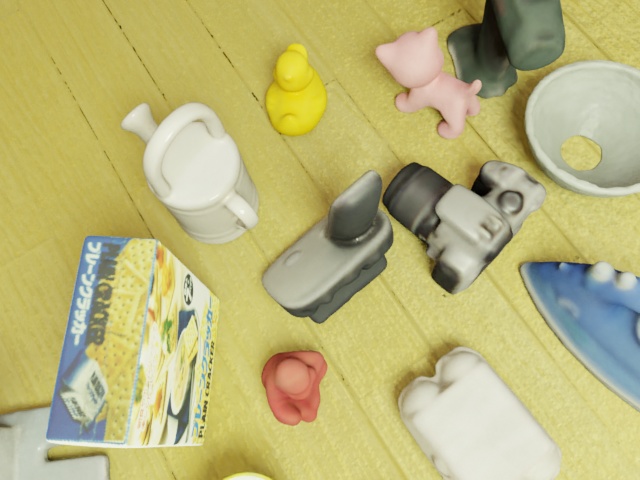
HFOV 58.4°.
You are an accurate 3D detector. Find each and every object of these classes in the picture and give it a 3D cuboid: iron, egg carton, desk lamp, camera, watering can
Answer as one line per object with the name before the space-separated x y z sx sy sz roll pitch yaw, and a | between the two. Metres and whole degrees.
iron | 0.317 0.083 0.542 0.258 0.141 0.119 36 77 14
egg carton | 0.151 0.187 0.555 0.107 0.069 0.150 -37 73 -9
desk lamp | -0.327 0.194 0.507 0.203 0.213 0.118 -11 70 0
camera | 0.147 -0.038 0.617 0.136 0.101 0.143 40 78 16
watering can | -0.136 -0.075 0.599 0.172 0.194 0.101 18 73 10

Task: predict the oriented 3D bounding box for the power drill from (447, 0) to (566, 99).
power drill | 0.198 -0.268 0.636 0.075 0.208 0.229 -12 70 0

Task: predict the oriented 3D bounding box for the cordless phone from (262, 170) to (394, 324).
cordless phone | 0.005 0.002 0.567 0.148 0.185 0.094 -44 73 -11

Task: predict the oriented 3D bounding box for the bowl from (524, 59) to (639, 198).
bowl | 0.308 -0.114 0.647 0.167 0.075 0.167 -1 71 3

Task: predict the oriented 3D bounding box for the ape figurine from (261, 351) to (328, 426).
ape figurine | -0.026 0.141 0.571 0.078 0.092 0.076 -43 73 -10

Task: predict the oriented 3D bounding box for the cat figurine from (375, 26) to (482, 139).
cat figurine | 0.129 -0.192 0.662 0.127 0.118 0.067 32 76 14

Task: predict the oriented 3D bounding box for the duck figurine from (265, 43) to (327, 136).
duck figurine | -0.031 -0.185 0.687 0.077 0.086 0.104 5 71 6
